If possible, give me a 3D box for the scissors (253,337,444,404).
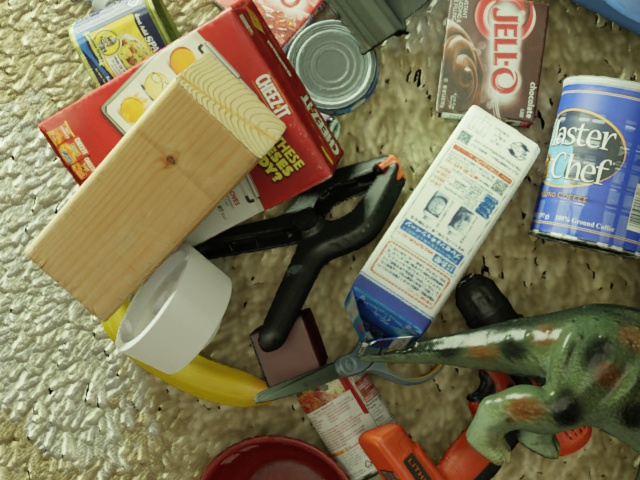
[{"bbox_3d":[0.025,0.092,0.939,0.201,0.016,0.096,2,67,-31],"label":"scissors"}]

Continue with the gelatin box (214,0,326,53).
[{"bbox_3d":[-0.047,-0.227,0.999,0.089,0.030,0.073,41,93,5],"label":"gelatin box"}]

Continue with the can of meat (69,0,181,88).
[{"bbox_3d":[-0.171,-0.172,0.986,0.084,0.057,0.102,-23,113,7],"label":"can of meat"}]

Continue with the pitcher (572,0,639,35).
[{"bbox_3d":[0.272,-0.236,0.901,0.243,0.149,0.145,25,89,3],"label":"pitcher"}]

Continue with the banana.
[{"bbox_3d":[-0.133,0.107,0.988,0.198,0.070,0.037,34,50,3],"label":"banana"}]

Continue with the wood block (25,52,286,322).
[{"bbox_3d":[-0.134,-0.041,0.871,0.091,0.090,0.206,43,115,-8],"label":"wood block"}]

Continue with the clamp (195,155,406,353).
[{"bbox_3d":[-0.006,0.001,0.956,0.210,0.036,0.165,-32,46,-2],"label":"clamp"}]

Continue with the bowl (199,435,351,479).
[{"bbox_3d":[-0.034,0.251,0.970,0.162,0.055,0.162,1,94,12],"label":"bowl"}]

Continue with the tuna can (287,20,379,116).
[{"bbox_3d":[0.012,-0.160,0.990,0.086,0.033,0.086,0,89,6],"label":"tuna can"}]

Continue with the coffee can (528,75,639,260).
[{"bbox_3d":[0.247,-0.062,0.929,0.103,0.103,0.140,13,90,6],"label":"coffee can"}]

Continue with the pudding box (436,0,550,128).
[{"bbox_3d":[0.156,-0.163,0.972,0.090,0.039,0.113,7,89,6],"label":"pudding box"}]

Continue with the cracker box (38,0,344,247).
[{"bbox_3d":[-0.112,-0.088,0.937,0.214,0.072,0.164,-26,105,21],"label":"cracker box"}]

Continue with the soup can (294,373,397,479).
[{"bbox_3d":[0.028,0.161,0.965,0.068,0.068,0.102,-32,87,4],"label":"soup can"}]

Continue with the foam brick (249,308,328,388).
[{"bbox_3d":[-0.028,0.097,0.967,0.053,0.078,0.051,-21,90,6],"label":"foam brick"}]

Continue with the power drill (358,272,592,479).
[{"bbox_3d":[0.128,0.145,0.929,0.187,0.057,0.184,-35,91,-18],"label":"power drill"}]
